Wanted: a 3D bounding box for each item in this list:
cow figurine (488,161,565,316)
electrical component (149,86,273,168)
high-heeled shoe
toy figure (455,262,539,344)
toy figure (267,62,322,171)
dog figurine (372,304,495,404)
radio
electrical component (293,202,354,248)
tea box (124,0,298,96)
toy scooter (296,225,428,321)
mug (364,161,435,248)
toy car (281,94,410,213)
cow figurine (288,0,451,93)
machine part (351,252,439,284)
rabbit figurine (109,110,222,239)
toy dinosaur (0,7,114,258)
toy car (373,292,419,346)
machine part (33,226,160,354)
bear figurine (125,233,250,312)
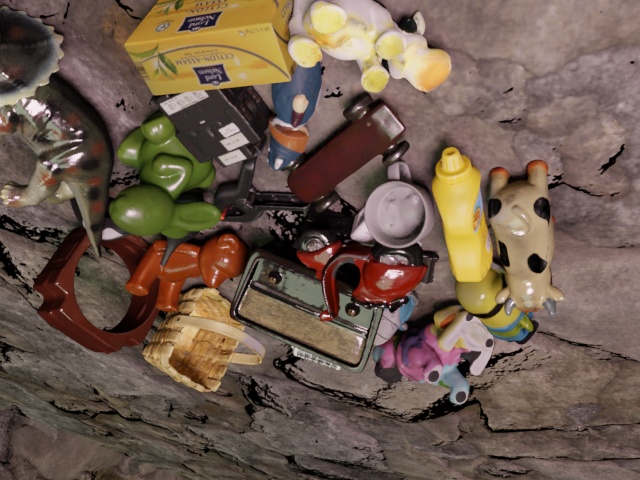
[{"bbox_3d":[0.264,0.012,0.686,0.086,0.127,0.194,-2,136,28],"label":"cow figurine"},{"bbox_3d":[-0.130,-0.155,0.684,0.115,0.058,0.134,-10,135,33],"label":"electrical component"},{"bbox_3d":[-0.301,-0.062,0.872,0.249,0.086,0.145,31,108,11],"label":"high-heeled shoe"},{"bbox_3d":[0.274,0.101,0.823,0.082,0.089,0.180,-21,127,29],"label":"toy figure"},{"bbox_3d":[-0.033,-0.148,0.638,0.058,0.064,0.154,16,131,4],"label":"toy figure"},{"bbox_3d":[0.182,0.182,0.958,0.108,0.191,0.219,34,174,-25],"label":"dog figurine"},{"bbox_3d":[-0.014,0.099,0.842,0.230,0.073,0.131,21,106,7],"label":"radio"},{"bbox_3d":[-0.002,-0.003,0.834,0.075,0.048,0.119,24,140,-8],"label":"electrical component"},{"bbox_3d":[-0.105,-0.214,0.569,0.170,0.098,0.068,0,140,19],"label":"tea box"},{"bbox_3d":[0.052,0.057,0.744,0.184,0.075,0.135,9,102,15],"label":"toy scooter"},{"bbox_3d":[0.109,-0.046,0.702,0.081,0.109,0.107,-13,177,24],"label":"mug"},{"bbox_3d":[0.030,-0.108,0.686,0.089,0.053,0.202,49,134,-7],"label":"toy car"},{"bbox_3d":[0.051,-0.205,0.539,0.167,0.098,0.068,12,140,-25],"label":"cow figurine"},{"bbox_3d":[0.113,0.038,0.848,0.139,0.039,0.084,9,147,8],"label":"machine part"},{"bbox_3d":[-0.220,-0.066,0.736,0.121,0.170,0.159,-14,132,34],"label":"rabbit figurine"},{"bbox_3d":[-0.360,-0.140,0.722,0.192,0.131,0.404,-19,136,15],"label":"toy dinosaur"},{"bbox_3d":[0.081,0.129,0.921,0.109,0.103,0.162,39,135,-25],"label":"toy car"},{"bbox_3d":[-0.382,0.083,0.958,0.087,0.201,0.201,-11,135,35],"label":"machine part"},{"bbox_3d":[-0.210,0.054,0.922,0.196,0.132,0.120,3,153,26],"label":"bear figurine"}]
